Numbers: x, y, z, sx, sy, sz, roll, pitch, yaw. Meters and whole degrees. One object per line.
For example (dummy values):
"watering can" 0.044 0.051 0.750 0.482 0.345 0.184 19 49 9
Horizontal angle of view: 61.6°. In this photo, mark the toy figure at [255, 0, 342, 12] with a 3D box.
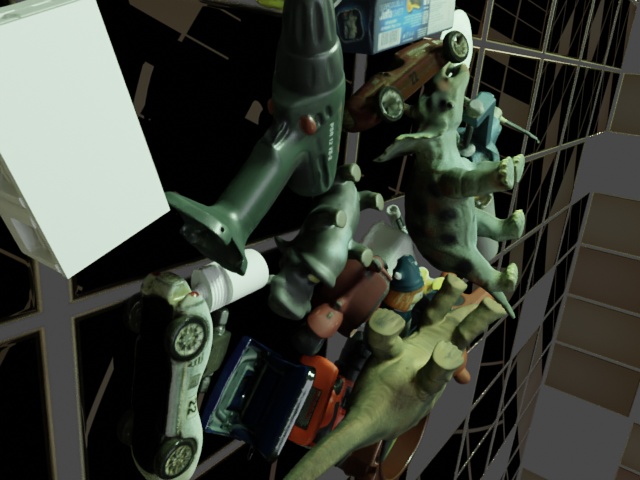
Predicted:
"toy figure" -0.043 -0.241 0.436 0.180 0.082 0.089 -9 70 -45

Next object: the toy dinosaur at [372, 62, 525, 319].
"toy dinosaur" 0.185 -0.037 0.765 0.131 0.192 0.404 -49 138 -44

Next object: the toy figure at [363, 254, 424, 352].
"toy figure" 0.103 0.087 0.726 0.064 0.058 0.154 -96 -158 -57

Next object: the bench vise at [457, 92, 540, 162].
"bench vise" 0.244 -0.157 0.852 0.223 0.129 0.240 -45 158 -11

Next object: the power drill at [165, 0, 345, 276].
"power drill" -0.050 -0.084 0.476 0.207 0.086 0.231 -60 163 -22

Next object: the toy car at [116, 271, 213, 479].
"toy car" -0.136 0.125 0.477 0.056 0.074 0.201 -9 113 -51

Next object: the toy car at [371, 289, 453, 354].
"toy car" 0.163 0.166 0.858 0.103 0.109 0.161 43 102 -14

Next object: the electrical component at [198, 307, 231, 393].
"electrical component" -0.116 0.114 0.534 0.063 0.021 0.094 -14 123 -70

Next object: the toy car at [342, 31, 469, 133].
"toy car" 0.096 -0.193 0.638 0.202 0.089 0.053 -44 112 -25

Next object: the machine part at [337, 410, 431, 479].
"machine part" 0.119 0.317 0.939 0.200 0.087 0.201 39 74 -56

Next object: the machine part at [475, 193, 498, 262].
"machine part" 0.309 -0.030 1.064 0.079 0.079 0.243 -57 145 -23

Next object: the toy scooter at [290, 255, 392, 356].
"toy scooter" 0.041 0.060 0.649 0.135 0.075 0.184 -52 171 22

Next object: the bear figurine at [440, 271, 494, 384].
"bear figurine" 0.269 0.179 1.067 0.132 0.120 0.195 -45 141 -41

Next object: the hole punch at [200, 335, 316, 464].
"hole punch" -0.074 0.170 0.592 0.142 0.092 0.116 -67 -172 -16

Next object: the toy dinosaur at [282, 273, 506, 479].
"toy dinosaur" 0.092 0.175 0.640 0.471 0.105 0.198 -20 138 -42

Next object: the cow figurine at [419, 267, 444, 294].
"cow figurine" 0.176 0.140 0.961 0.167 0.068 0.098 -65 157 -7

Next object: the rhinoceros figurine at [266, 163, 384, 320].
"rhinoceros figurine" -0.001 -0.002 0.596 0.073 0.112 0.190 48 51 -35

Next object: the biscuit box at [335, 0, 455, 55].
"biscuit box" 0.092 -0.269 0.640 0.203 0.063 0.059 -34 132 -43
